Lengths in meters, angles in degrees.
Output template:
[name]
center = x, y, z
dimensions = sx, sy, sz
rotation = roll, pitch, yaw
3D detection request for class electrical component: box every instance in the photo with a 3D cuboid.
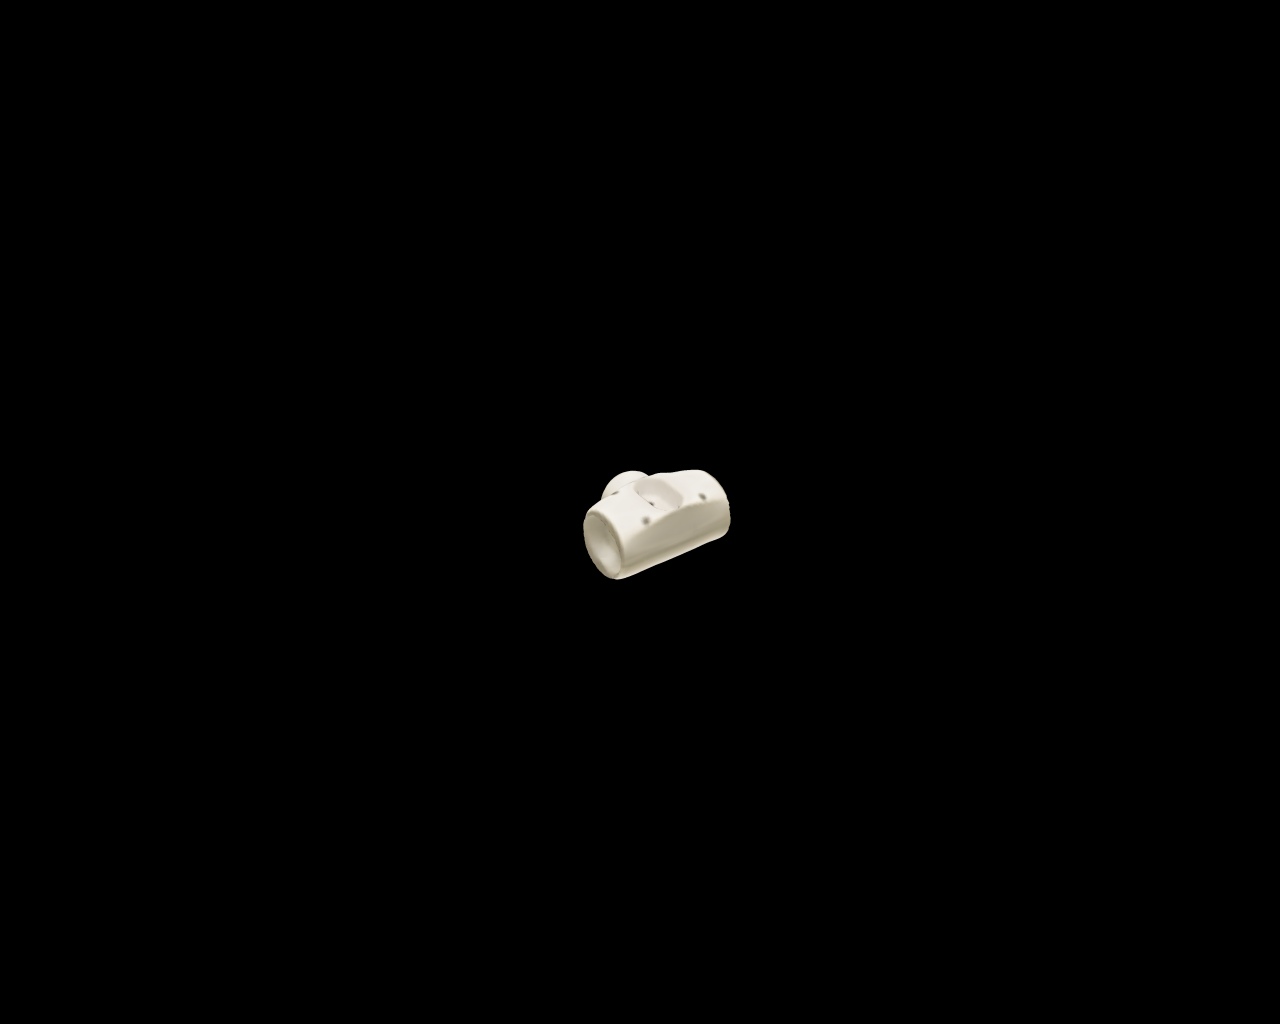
[electrical component]
center = 0.001, -0.003, 0.650
dimensions = 0.077, 0.043, 0.079
rotation = -21, 41, -26
